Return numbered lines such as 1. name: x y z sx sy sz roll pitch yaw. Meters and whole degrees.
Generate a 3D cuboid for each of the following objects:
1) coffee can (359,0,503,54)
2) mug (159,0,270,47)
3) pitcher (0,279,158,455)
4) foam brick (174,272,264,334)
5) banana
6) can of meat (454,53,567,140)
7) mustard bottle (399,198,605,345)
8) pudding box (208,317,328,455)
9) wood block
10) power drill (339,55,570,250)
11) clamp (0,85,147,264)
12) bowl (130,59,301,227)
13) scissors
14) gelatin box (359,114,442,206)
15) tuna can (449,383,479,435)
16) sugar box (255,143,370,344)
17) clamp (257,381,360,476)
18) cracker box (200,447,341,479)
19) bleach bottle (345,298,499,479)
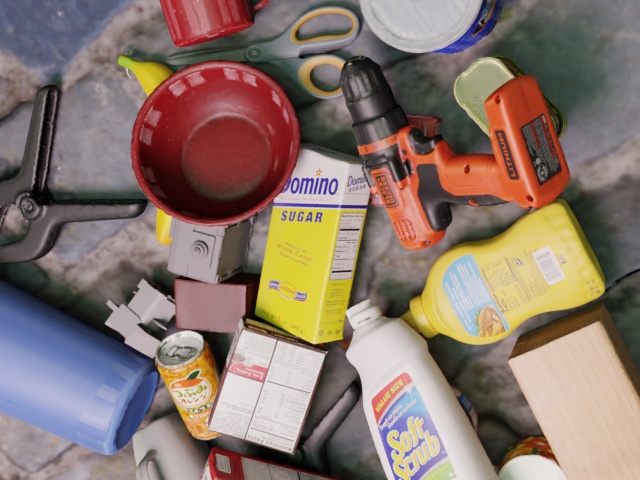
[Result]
1. coffee can: 0.099 -0.213 0.922 0.103 0.140 0.103 3 100 16
2. mug: -0.099 -0.235 1.011 0.117 0.093 0.081 -18 98 -7
3. pitcher: -0.298 0.134 1.114 0.243 0.149 0.145 24 89 9
4. foam brick: -0.101 0.062 1.074 0.078 0.051 0.053 4 101 16
5. banana: -0.151 -0.095 1.074 0.070 0.037 0.198 -7 96 37
6. can of meat: 0.168 -0.117 0.946 0.057 0.083 0.102 -43 85 18
7. mustard bottle: 0.158 0.043 0.989 0.192 0.058 0.096 -27 95 19
8. pudding box: -0.051 0.142 1.034 0.090 0.039 0.113 18 100 -7
9. wood block: 0.259 0.172 0.963 0.090 0.090 0.206 -27 90 18
10. power drill: 0.108 -0.085 0.909 0.188 0.057 0.184 -7 111 51
11. clamp: -0.288 -0.035 1.121 0.164 0.036 0.210 46 110 5
12. bowl: -0.094 -0.086 1.012 0.162 0.055 0.162 -2 78 8
13. scissors: -0.050 -0.165 1.038 0.202 0.016 0.096 -17 89 18
14. gelatin box: 0.073 -0.076 1.010 0.073 0.030 0.089 8 101 15
15. tuna can: 0.110 0.182 1.039 0.086 0.033 0.086 3 100 16
16. sugar box: -0.007 0.001 1.021 0.093 0.048 0.176 21 108 43
17. clamp: -0.016 0.210 1.080 0.120 0.039 0.171 0 100 20
18. cracker box: -0.032 0.308 1.043 0.213 0.072 0.164 17 106 -15
19. bleach bottle: 0.087 0.175 0.992 0.103 0.068 0.251 -31 83 33
